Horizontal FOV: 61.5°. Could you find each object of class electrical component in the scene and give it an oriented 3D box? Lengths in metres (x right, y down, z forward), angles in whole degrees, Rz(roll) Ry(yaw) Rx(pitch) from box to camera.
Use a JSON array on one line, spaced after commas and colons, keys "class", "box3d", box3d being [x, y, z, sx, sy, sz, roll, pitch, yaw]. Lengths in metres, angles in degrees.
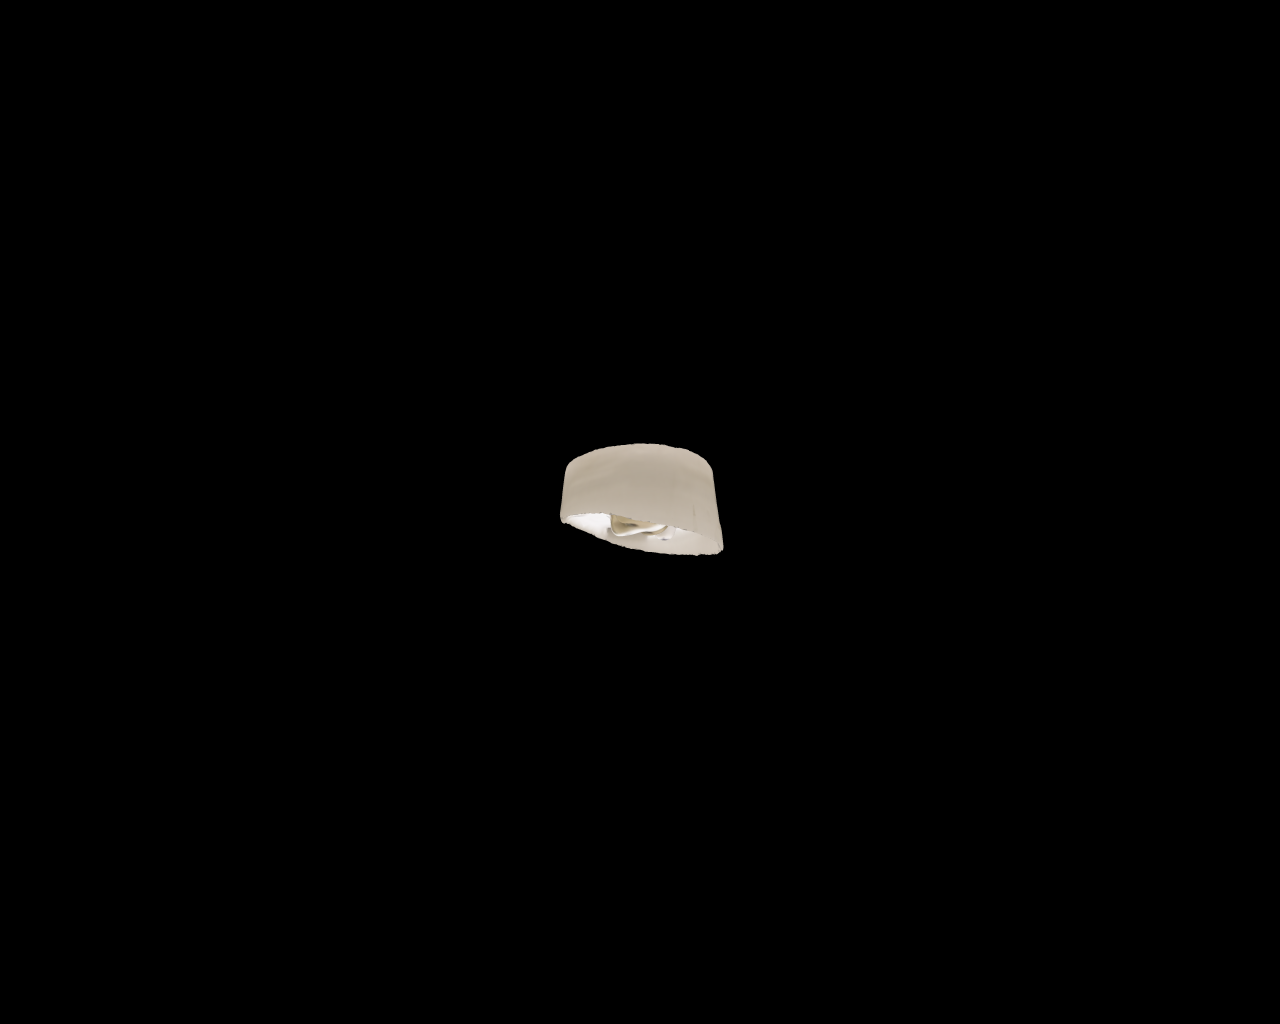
[{"class": "electrical component", "box3d": [0.001, -0.003, 0.650, 0.099, 0.064, 0.099, 0, -19, 0]}]
